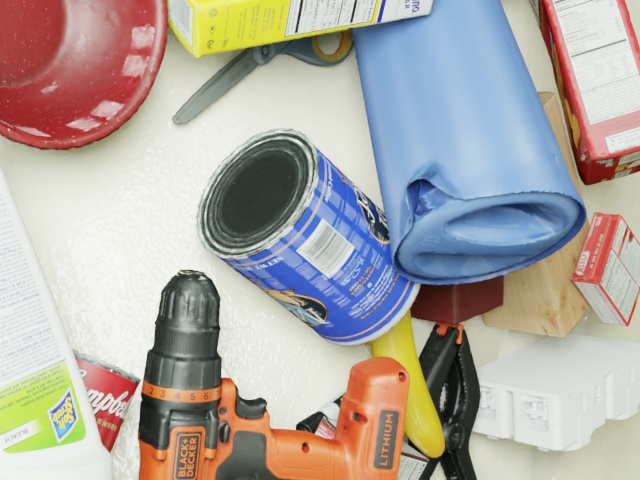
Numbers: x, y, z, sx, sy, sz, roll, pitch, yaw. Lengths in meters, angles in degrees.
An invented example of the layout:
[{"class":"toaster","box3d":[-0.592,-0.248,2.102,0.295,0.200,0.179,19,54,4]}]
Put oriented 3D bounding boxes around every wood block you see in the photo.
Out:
[{"class":"wood block","box3d":[0.182,-0.024,0.975,0.090,0.091,0.206,-44,124,-36]}]

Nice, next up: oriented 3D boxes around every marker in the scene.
[{"class":"marker","box3d":[0.023,0.131,0.868,0.120,0.020,0.020,-30,115,-42]}]

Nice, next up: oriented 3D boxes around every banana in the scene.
[{"class":"banana","box3d":[0.069,0.083,0.879,0.069,0.037,0.198,0,81,-38]}]

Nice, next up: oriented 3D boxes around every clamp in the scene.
[{"class":"clamp","box3d":[0.100,0.179,0.946,0.164,0.036,0.210,-5,97,-48]}]

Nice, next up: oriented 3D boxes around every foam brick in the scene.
[{"class":"foam brick","box3d":[0.119,0.038,0.942,0.078,0.053,0.051,-15,105,-45]}]

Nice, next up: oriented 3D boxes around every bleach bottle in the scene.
[{"class":"bleach bottle","box3d":[-0.176,0.073,0.553,0.102,0.068,0.251,-23,93,-43]}]

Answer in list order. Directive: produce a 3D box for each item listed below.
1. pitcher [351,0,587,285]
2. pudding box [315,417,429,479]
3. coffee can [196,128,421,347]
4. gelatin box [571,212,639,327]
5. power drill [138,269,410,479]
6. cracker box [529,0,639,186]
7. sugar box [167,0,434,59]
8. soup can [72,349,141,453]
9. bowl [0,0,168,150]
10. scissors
[{"class":"pitcher","box3d":[0.098,-0.096,0.771,0.149,0.145,0.243,98,-18,-62]},{"class":"pudding box","box3d":[0.026,0.197,0.849,0.113,0.039,0.090,27,91,-48]},{"class":"coffee can","box3d":[-0.005,0.001,0.761,0.140,0.103,0.102,41,65,-42]},{"class":"gelatin box","box3d":[0.269,0.028,0.987,0.089,0.030,0.073,44,62,-43]},{"class":"power drill","box3d":[-0.033,0.116,0.735,0.187,0.057,0.184,5,96,-24]},{"class":"cracker box","box3d":[0.236,-0.165,0.944,0.164,0.072,0.214,18,56,-77]},{"class":"sugar box","box3d":[-0.019,-0.174,0.691,0.176,0.093,0.048,-18,143,-24]},{"class":"soup can","box3d":[-0.157,0.118,0.632,0.068,0.069,0.102,35,69,-44]},{"class":"bowl","box3d":[-0.165,-0.132,0.605,0.161,0.055,0.162,-7,99,-48]},{"class":"scissors","box3d":[-0.030,-0.130,0.784,0.096,0.016,0.201,51,58,-38]}]
